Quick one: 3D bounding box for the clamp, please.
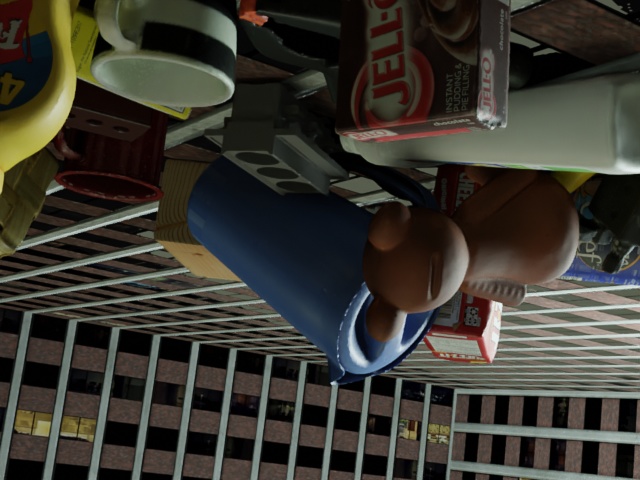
[{"bbox_3d":[0.016,-0.126,0.709,0.209,0.036,0.165,12,167,-42],"label":"clamp"}]

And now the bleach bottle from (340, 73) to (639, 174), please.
[{"bbox_3d":[0.123,-0.082,0.793,0.251,0.068,0.102,3,-174,43],"label":"bleach bottle"}]

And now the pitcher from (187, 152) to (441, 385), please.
[{"bbox_3d":[-0.006,0.001,0.973,0.243,0.149,0.145,35,148,36],"label":"pitcher"}]

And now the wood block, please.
[{"bbox_3d":[-0.113,-0.016,1.191,0.091,0.090,0.206,7,169,6],"label":"wood block"}]

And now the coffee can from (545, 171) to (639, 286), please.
[{"bbox_3d":[0.250,-0.012,0.961,0.140,0.103,0.102,5,168,10],"label":"coffee can"}]

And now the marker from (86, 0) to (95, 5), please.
[{"bbox_3d":[-0.138,-0.158,0.688,0.020,0.020,0.120,-3,165,40],"label":"marker"}]

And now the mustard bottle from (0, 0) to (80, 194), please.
[{"bbox_3d":[-0.176,-0.100,0.563,0.096,0.191,0.058,7,169,-1],"label":"mustard bottle"}]

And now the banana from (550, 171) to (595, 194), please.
[{"bbox_3d":[0.237,-0.065,0.809,0.037,0.069,0.198,-28,-175,-29],"label":"banana"}]

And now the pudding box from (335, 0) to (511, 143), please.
[{"bbox_3d":[0.055,-0.111,0.568,0.090,0.113,0.039,-3,169,39],"label":"pudding box"}]

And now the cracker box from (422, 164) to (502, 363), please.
[{"bbox_3d":[0.150,0.031,1.076,0.072,0.164,0.213,6,168,13],"label":"cracker box"}]

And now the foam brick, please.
[{"bbox_3d":[-0.173,-0.115,0.836,0.078,0.051,0.053,13,166,-25],"label":"foam brick"}]

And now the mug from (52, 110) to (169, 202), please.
[{"bbox_3d":[-0.181,-0.086,0.906,0.093,0.081,0.117,-1,166,35],"label":"mug"}]

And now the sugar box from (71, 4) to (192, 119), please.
[{"bbox_3d":[-0.169,-0.135,0.693,0.175,0.048,0.093,22,-175,-45],"label":"sugar box"}]
